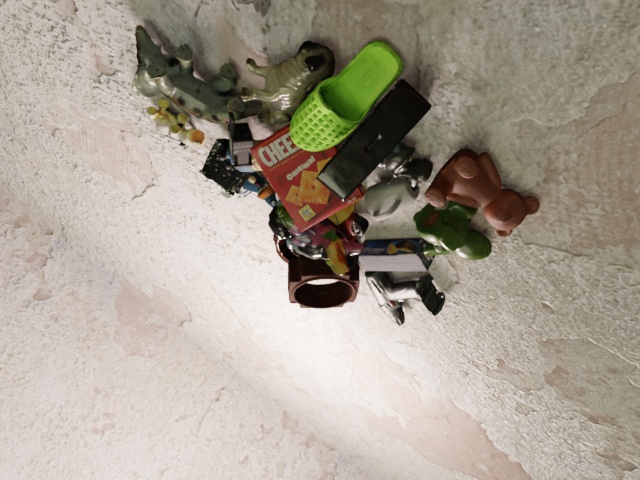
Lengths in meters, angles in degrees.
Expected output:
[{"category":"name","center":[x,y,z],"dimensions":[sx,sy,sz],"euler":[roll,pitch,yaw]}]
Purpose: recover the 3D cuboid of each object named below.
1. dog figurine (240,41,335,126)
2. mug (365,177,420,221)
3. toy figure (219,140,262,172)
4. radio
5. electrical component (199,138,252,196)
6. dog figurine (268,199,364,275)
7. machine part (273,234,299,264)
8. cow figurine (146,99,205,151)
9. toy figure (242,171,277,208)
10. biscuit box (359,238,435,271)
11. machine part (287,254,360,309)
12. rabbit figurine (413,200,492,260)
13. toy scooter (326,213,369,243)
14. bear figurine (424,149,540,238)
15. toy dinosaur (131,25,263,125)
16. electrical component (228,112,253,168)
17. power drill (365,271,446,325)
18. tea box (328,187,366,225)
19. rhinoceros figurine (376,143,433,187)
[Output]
[{"category":"dog figurine","center":[-0.040,-0.306,1.083],"dimensions":[0.191,0.121,0.172],"euler":[-4,166,25]},{"category":"mug","center":[0.158,-0.092,1.171],"dimensions":[0.107,0.109,0.080],"euler":[-26,112,41]},{"category":"toy figure","center":[-0.149,-0.206,1.291],"dimensions":[0.180,0.089,0.082],"euler":[5,173,21]},{"category":"radio","center":[0.098,-0.185,0.982],"dimensions":[0.073,0.131,0.229],"euler":[42,111,-7]},{"category":"electrical component","center":[-0.231,-0.198,1.384],"dimensions":[0.115,0.058,0.134],"euler":[34,110,2]},{"category":"dog figurine","center":[-0.003,-0.004,1.270],"dimensions":[0.219,0.108,0.191],"euler":[30,168,41]},{"category":"machine part","center":[-0.053,0.021,1.573],"dimensions":[0.180,0.056,0.179],"euler":[23,147,16]},{"category":"cow figurine","center":[-0.385,-0.294,1.447],"dimensions":[0.167,0.068,0.098],"euler":[38,155,2]},{"category":"toy figure","center":[-0.163,-0.142,1.452],"dimensions":[0.154,0.064,0.058],"euler":[38,109,-12]},{"category":"biscuit box","center":[0.187,0.038,1.358],"dimensions":[0.203,0.059,0.062],"euler":[-3,134,45]},{"category":"machine part","center":[0.008,0.119,1.531],"dimensions":[0.201,0.087,0.201],"euler":[-1,147,-5]},{"category":"rabbit figurine","center":[0.288,-0.003,1.158],"dimensions":[0.170,0.121,0.159],"euler":[33,156,-27]},{"category":"toy scooter","center":[0.048,-0.024,1.394],"dimensions":[0.135,0.075,0.183],"euler":[30,146,9]},{"category":"bear figurine","center":[0.311,-0.077,1.016],"dimensions":[0.196,0.132,0.120],"euler":[44,125,-2]},{"category":"toy dinosaur","center":[-0.274,-0.337,1.245],"dimensions":[0.405,0.131,0.192],"euler":[30,167,-10]},{"category":"electrical component","center":[-0.177,-0.227,1.189],"dimensions":[0.075,0.048,0.119],"euler":[-113,22,-44]},{"category":"power drill","center":[0.236,0.156,1.468],"dimensions":[0.207,0.086,0.231],"euler":[2,134,54]},{"category":"tea box","center":[0.013,-0.128,1.262],"dimensions":[0.169,0.098,0.068],"euler":[39,150,-9]},{"category":"rhinoceros figurine","center":[0.139,-0.166,1.111],"dimensions":[0.191,0.073,0.112],"euler":[18,144,27]}]
